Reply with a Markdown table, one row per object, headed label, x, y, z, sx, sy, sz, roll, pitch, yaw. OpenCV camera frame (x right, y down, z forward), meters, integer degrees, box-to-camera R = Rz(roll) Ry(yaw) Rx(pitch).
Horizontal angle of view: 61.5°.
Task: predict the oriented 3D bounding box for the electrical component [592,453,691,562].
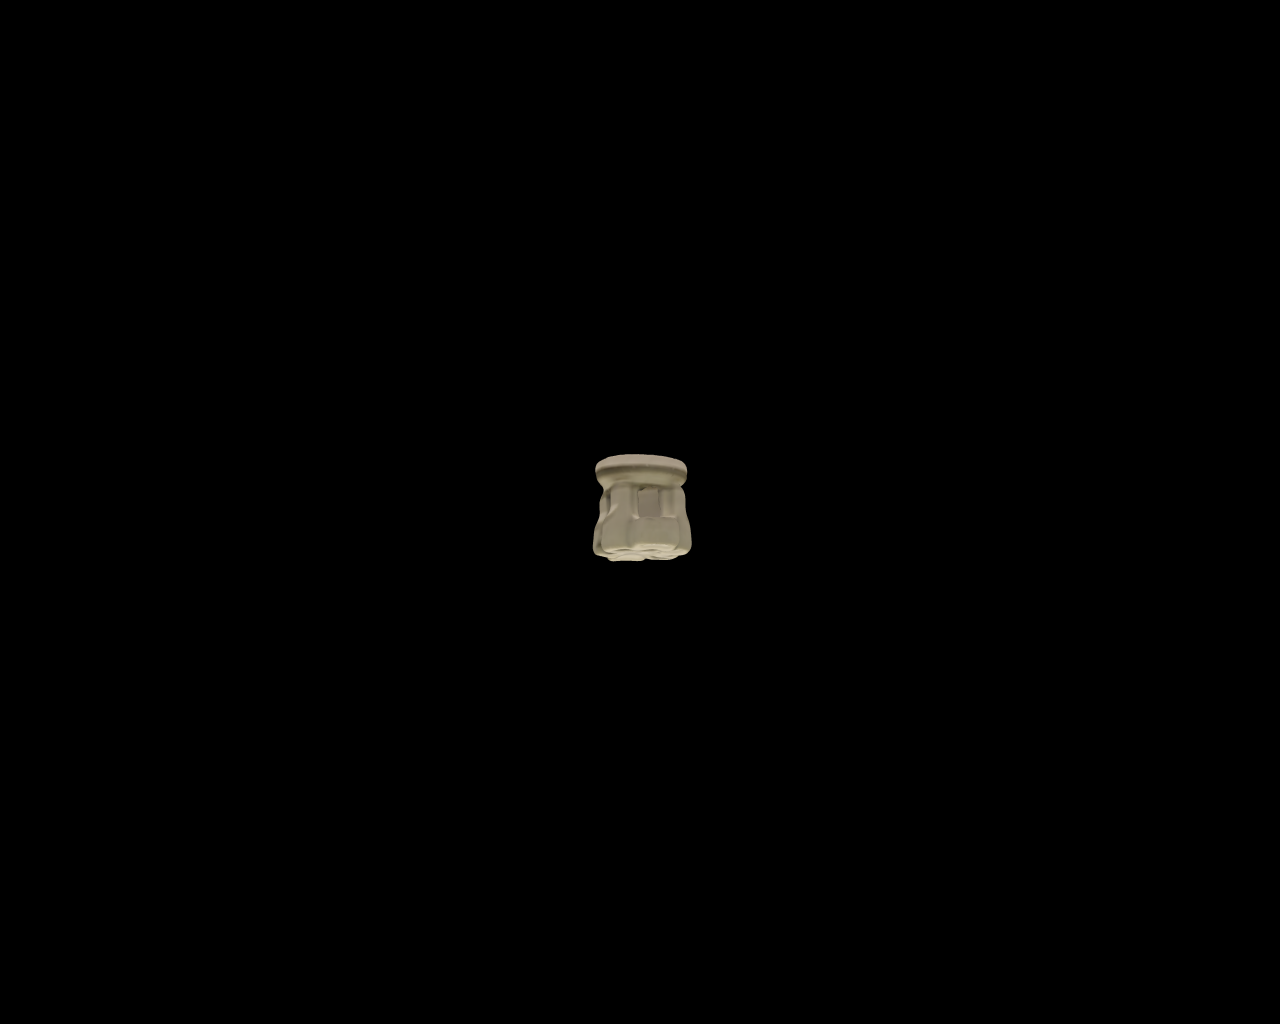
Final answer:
| label | x | y | z | sx | sy | sz | roll | pitch | yaw |
| --- | --- | --- | --- | --- | --- | --- | --- | --- | --- |
| electrical component | 0.001 | -0.003 | 0.650 | 0.058 | 0.057 | 0.078 | 3 | -10 | -15 |
